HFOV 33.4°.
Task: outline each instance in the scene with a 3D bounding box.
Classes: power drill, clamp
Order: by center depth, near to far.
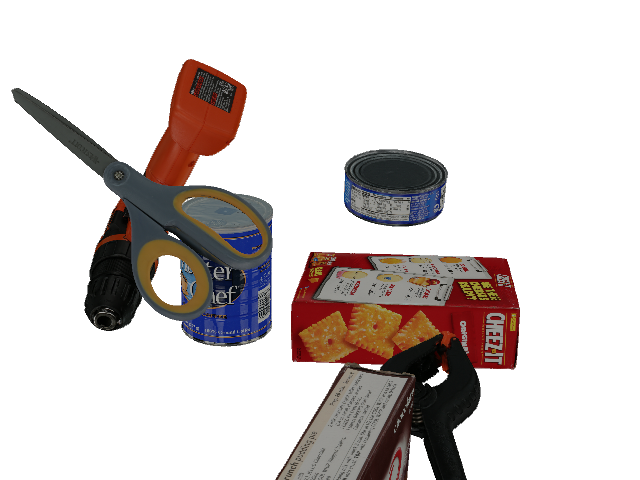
[{"bbox_3d":[0.074,0.126,0.758,0.120,0.039,0.171,19,41,27],"label":"clamp"},{"bbox_3d":[-0.128,-0.038,0.852,0.057,0.188,0.184,26,32,-16],"label":"power drill"}]

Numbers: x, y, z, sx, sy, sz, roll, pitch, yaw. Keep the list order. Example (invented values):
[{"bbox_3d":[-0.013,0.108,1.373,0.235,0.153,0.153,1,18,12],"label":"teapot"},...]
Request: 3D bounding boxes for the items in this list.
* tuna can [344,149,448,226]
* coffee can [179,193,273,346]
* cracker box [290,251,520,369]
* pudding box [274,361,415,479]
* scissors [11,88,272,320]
[{"bbox_3d":[0.062,-0.044,0.891,0.086,0.034,0.086,2,28,-1],"label":"tuna can"},{"bbox_3d":[-0.104,0.031,1.174,0.103,0.140,0.103,1,23,-1],"label":"coffee can"},{"bbox_3d":[0.085,0.069,1.073,0.214,0.072,0.164,2,16,5],"label":"cracker box"},{"bbox_3d":[0.008,0.120,0.464,0.039,0.090,0.113,10,29,15],"label":"pudding box"},{"bbox_3d":[-0.128,-0.019,0.668,0.202,0.096,0.016,23,-15,9],"label":"scissors"}]
